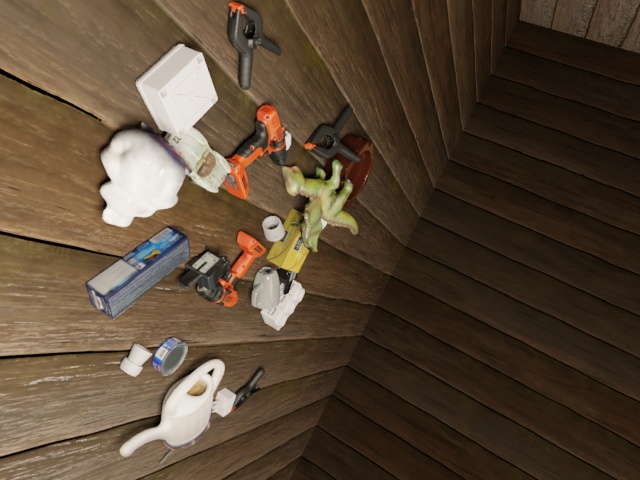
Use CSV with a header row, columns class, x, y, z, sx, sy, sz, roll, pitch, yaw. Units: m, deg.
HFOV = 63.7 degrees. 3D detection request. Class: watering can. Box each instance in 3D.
class,x,y,z,sx,sy,sz,roll,pitch,yaw
watering can,-0.363,0.448,1.301,0.354,0.104,0.219,-42,151,-47

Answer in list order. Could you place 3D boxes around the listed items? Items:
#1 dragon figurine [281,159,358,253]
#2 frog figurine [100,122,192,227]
class,x,y,z,sx,sy,sz,roll,pitch,yaw
dragon figurine,0.004,-0.074,1.468,0.248,0.122,0.402,-59,137,-31
frog figurine,-0.294,-0.095,0.821,0.160,0.124,0.135,-50,124,-10
